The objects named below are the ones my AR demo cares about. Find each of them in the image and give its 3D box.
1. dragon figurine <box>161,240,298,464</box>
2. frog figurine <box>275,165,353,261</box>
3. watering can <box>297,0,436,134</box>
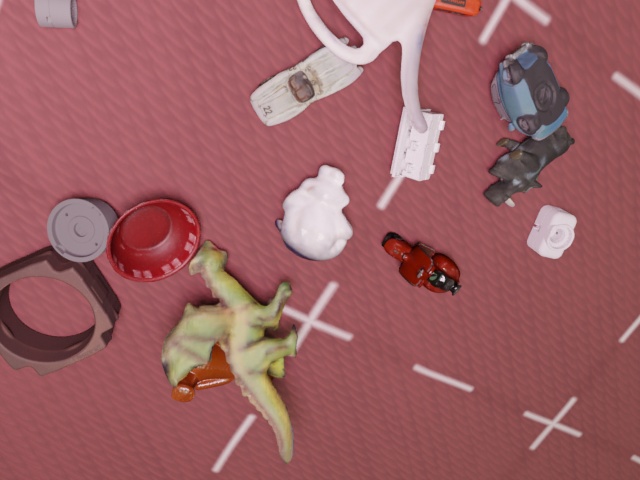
[{"bbox_3d":[-0.161,0.199,0.914,0.243,0.121,0.415,2,75,-29],"label":"dragon figurine"},{"bbox_3d":[0.003,-0.046,0.918,0.137,0.125,0.157,35,115,0],"label":"frog figurine"},{"bbox_3d":[0.111,-0.351,0.783,0.222,0.105,0.349,-42,85,21],"label":"watering can"}]
